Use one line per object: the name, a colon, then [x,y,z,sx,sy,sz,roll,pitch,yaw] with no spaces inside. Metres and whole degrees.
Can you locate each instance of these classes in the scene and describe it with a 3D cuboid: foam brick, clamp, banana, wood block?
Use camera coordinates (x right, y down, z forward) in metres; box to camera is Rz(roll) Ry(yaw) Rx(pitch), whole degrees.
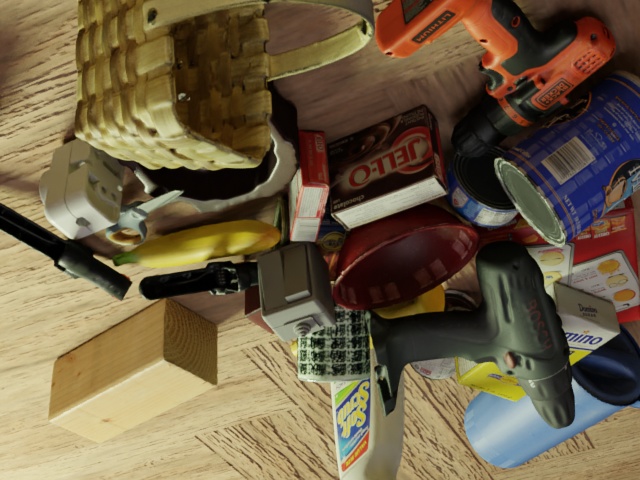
foam brick: [-0.042,0.064,1.226,0.078,0.053,0.051,-27,136,29]
clamp: [-0.098,0.040,1.129,0.120,0.039,0.171,1,-174,26]
clamp: [-0.271,0.014,1.129,0.165,0.036,0.209,27,172,24]
banana: [-0.121,0.007,1.138,0.198,0.069,0.037,-11,107,22]
wood block: [-0.230,0.164,1.312,0.206,0.090,0.090,-29,136,29]

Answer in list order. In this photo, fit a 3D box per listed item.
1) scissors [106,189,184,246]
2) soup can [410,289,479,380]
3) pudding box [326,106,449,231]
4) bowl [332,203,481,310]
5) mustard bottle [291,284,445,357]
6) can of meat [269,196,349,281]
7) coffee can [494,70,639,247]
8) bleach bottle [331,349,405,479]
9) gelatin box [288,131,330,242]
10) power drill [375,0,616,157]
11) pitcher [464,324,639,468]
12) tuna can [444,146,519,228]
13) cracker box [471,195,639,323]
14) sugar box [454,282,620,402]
scissors: [-0.201,-0.035,1.070,0.096,0.016,0.202,22,158,-12]
soup can: [0.150,0.116,1.291,0.068,0.068,0.102,5,141,-10]
pudding box: [0.064,-0.069,1.035,0.114,0.090,0.039,-22,139,23]
bowl: [0.079,0.008,1.087,0.162,0.055,0.162,-17,153,-9]
mustard bottle: [0.048,0.097,1.239,0.192,0.096,0.058,-24,108,25]
can of meat: [-0.008,0.002,1.148,0.084,0.057,0.102,2,141,-10]
coffee can: [0.248,-0.075,0.986,0.140,0.103,0.102,-36,138,-4]
bleach bottle: [0.063,0.225,1.274,0.068,0.251,0.103,28,132,-33]
gelatin box: [-0.012,-0.053,1.065,0.030,0.073,0.089,3,140,-9]
power drill: [0.141,-0.161,0.953,0.187,0.057,0.185,24,131,-34]
pitcher: [0.281,0.191,1.359,0.144,0.149,0.243,1,147,-30]
tuna can: [0.165,-0.055,1.063,0.086,0.086,0.034,11,142,-16]
cracker box: [0.261,0.019,1.174,0.164,0.072,0.213,-10,142,12]
sugar box: [0.243,0.119,1.208,0.093,0.048,0.177,19,140,-25]
